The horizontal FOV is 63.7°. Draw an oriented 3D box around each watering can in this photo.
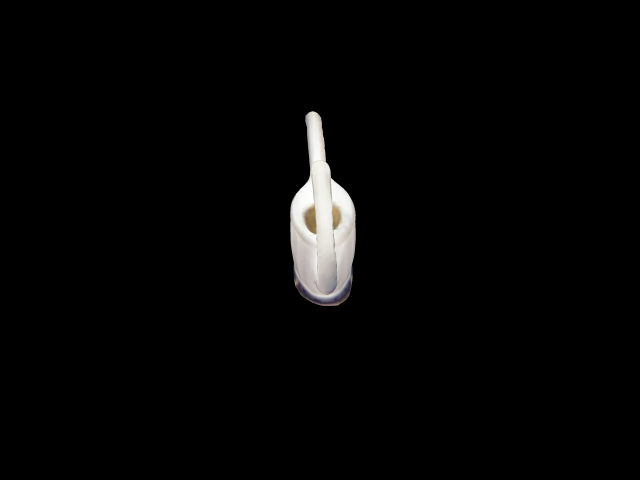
[{"bbox_3d":[0.003,-0.043,0.850,0.104,0.219,0.356,-2,44,-2],"label":"watering can"}]
